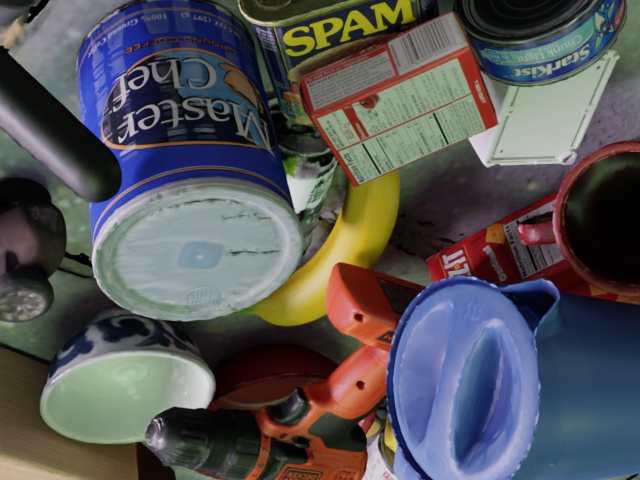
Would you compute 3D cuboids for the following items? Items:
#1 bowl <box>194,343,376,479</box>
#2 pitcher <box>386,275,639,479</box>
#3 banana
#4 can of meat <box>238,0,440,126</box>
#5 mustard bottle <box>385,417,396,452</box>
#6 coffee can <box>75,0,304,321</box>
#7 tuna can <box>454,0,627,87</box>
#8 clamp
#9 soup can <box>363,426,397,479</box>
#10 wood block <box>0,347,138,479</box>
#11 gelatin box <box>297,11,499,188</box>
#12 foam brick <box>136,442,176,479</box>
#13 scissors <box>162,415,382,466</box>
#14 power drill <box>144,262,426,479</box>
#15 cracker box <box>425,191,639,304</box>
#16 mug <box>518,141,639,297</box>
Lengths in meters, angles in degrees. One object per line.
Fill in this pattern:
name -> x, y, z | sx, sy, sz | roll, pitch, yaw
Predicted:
bowl -> -0.039, 0.131, 0.854 | 0.162, 0.055, 0.162 | -9, 142, -7
pitcher -> 0.168, 0.104, 0.705 | 0.242, 0.145, 0.149 | 6, 171, -35
banana -> 0.008, 0.007, 0.730 | 0.069, 0.037, 0.198 | 12, 135, -32
can of meat -> 0.014, -0.115, 0.566 | 0.102, 0.057, 0.084 | -16, 144, 2
mustard bottle -> 0.124, 0.151, 0.872 | 0.096, 0.058, 0.192 | 14, 162, -9
coffee can -> -0.072, -0.044, 0.557 | 0.102, 0.140, 0.103 | -9, 142, -7
tuna can -> 0.115, -0.124, 0.562 | 0.086, 0.086, 0.033 | -24, 139, 12
clamp -> -0.194, -0.099, 0.486 | 0.165, 0.036, 0.210 | -6, 123, 39
soup can -> 0.065, 0.223, 0.994 | 0.068, 0.068, 0.102 | 6, 137, -24
wood block -> -0.240, 0.140, 0.773 | 0.090, 0.091, 0.205 | -33, 139, 24
gelatin box -> 0.042, -0.072, 0.560 | 0.089, 0.030, 0.073 | -22, 147, 10
foam brick -> -0.163, 0.218, 0.927 | 0.053, 0.051, 0.078 | -20, 142, 9
scissors -> -0.031, 0.178, 0.949 | 0.202, 0.016, 0.096 | -25, 141, 13
power drill -> -0.007, 0.102, 0.745 | 0.184, 0.057, 0.188 | 16, 124, -37
cracker box -> 0.212, 0.028, 0.795 | 0.214, 0.072, 0.164 | -29, 140, 18
mug -> 0.183, -0.016, 0.668 | 0.117, 0.093, 0.081 | -15, -174, 17
